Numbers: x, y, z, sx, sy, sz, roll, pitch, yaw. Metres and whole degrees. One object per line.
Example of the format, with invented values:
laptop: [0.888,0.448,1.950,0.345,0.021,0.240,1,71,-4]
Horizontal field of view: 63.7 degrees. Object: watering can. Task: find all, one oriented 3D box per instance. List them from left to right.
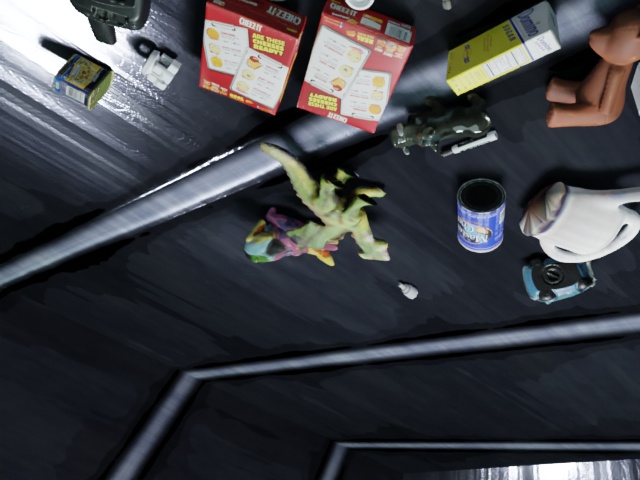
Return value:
watering can: [0.569,-0.060,1.072,0.224,0.106,0.340,19,-36,-5]

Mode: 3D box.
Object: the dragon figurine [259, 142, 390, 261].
dragon figurine: [0.004,-0.061,1.209,0.408,0.238,0.125,25,34,-14]
